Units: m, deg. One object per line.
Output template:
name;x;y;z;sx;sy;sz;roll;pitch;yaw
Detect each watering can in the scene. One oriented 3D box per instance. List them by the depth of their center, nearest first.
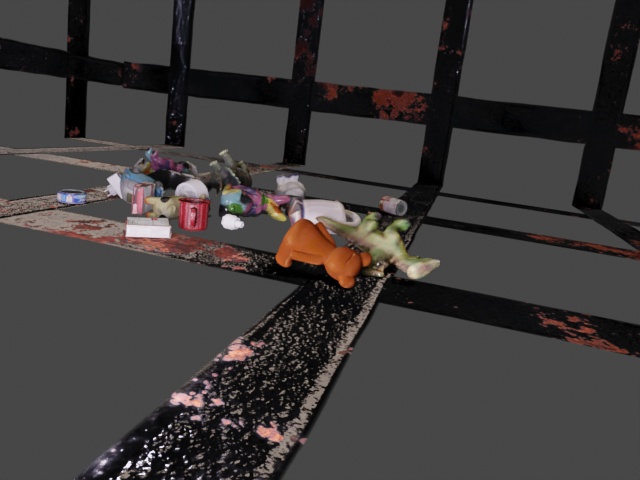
watering can;0.005;-0.083;1.658;0.224;0.103;0.351;4;14;-12

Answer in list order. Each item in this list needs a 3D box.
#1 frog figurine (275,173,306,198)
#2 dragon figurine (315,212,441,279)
frog figurine;-0.114;-0.189;2.119;0.137;0.120;0.162;7;45;-43
dragon figurine;0.115;0.018;1.321;0.411;0.120;0.246;12;22;27
